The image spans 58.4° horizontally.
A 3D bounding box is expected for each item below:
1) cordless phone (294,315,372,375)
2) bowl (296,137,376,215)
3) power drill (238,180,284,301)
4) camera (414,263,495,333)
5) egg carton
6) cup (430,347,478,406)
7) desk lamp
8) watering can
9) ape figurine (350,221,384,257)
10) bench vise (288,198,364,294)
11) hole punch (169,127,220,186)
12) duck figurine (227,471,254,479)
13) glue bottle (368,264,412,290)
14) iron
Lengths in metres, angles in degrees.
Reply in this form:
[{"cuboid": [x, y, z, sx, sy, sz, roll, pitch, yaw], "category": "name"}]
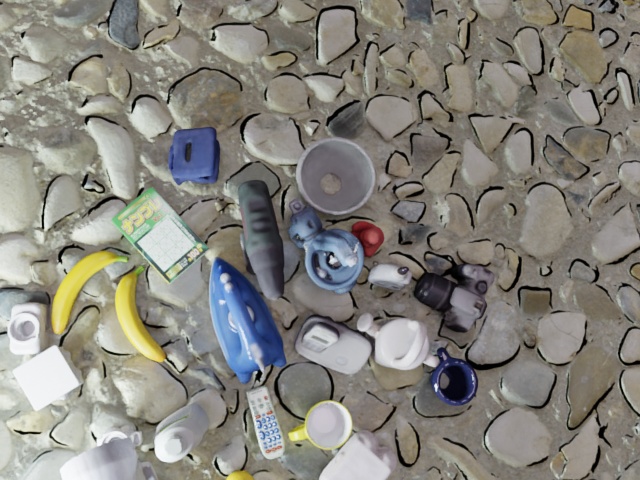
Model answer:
[{"cuboid": [0.033, 0.200, 1.099, 0.147, 0.185, 0.094, 21, 78, -4], "category": "cordless phone"}, {"cuboid": [0.030, -0.128, 1.209, 0.167, 0.074, 0.167, 1, 80, -8], "category": "bowl"}, {"cuboid": [-0.110, 0.009, 1.098, 0.076, 0.208, 0.230, -12, 82, -10], "category": "power drill"}, {"cuboid": [0.277, 0.105, 1.193, 0.137, 0.100, 0.143, 26, 78, -3], "category": "camera"}, {"cuboid": [0.073, 0.454, 1.121, 0.107, 0.069, 0.150, 41, 78, 0], "category": "egg carton"}, {"cuboid": [0.256, 0.274, 1.165, 0.092, 0.095, 0.118, -22, 84, -11], "category": "cup"}, {"cuboid": [-0.343, 0.442, 0.989, 0.118, 0.213, 0.203, -25, 85, -11], "category": "desk lamp"}, {"cuboid": [0.153, 0.200, 1.111, 0.173, 0.194, 0.101, 7, 79, -7], "category": "watering can"}, {"cuboid": [0.101, -0.005, 1.190, 0.076, 0.092, 0.078, -2, 81, -8], "category": "ape figurine"}, {"cuboid": [0.003, 0.013, 1.108, 0.207, 0.219, 0.121, 37, 78, -1], "category": "bench vise"}, {"cuboid": [-0.257, -0.172, 1.167, 0.101, 0.091, 0.109, 2, 80, -8], "category": "hole punch"}, {"cuboid": [-0.148, 0.495, 1.074, 0.077, 0.086, 0.104, -5, 81, -9], "category": "duck figurine"}, {"cuboid": [0.149, 0.070, 1.143, 0.078, 0.173, 0.037, 18, 78, -4], "category": "glue bottle"}, {"cuboid": [-0.155, 0.143, 1.103, 0.119, 0.141, 0.258, -23, 85, -11], "category": "iron"}]
